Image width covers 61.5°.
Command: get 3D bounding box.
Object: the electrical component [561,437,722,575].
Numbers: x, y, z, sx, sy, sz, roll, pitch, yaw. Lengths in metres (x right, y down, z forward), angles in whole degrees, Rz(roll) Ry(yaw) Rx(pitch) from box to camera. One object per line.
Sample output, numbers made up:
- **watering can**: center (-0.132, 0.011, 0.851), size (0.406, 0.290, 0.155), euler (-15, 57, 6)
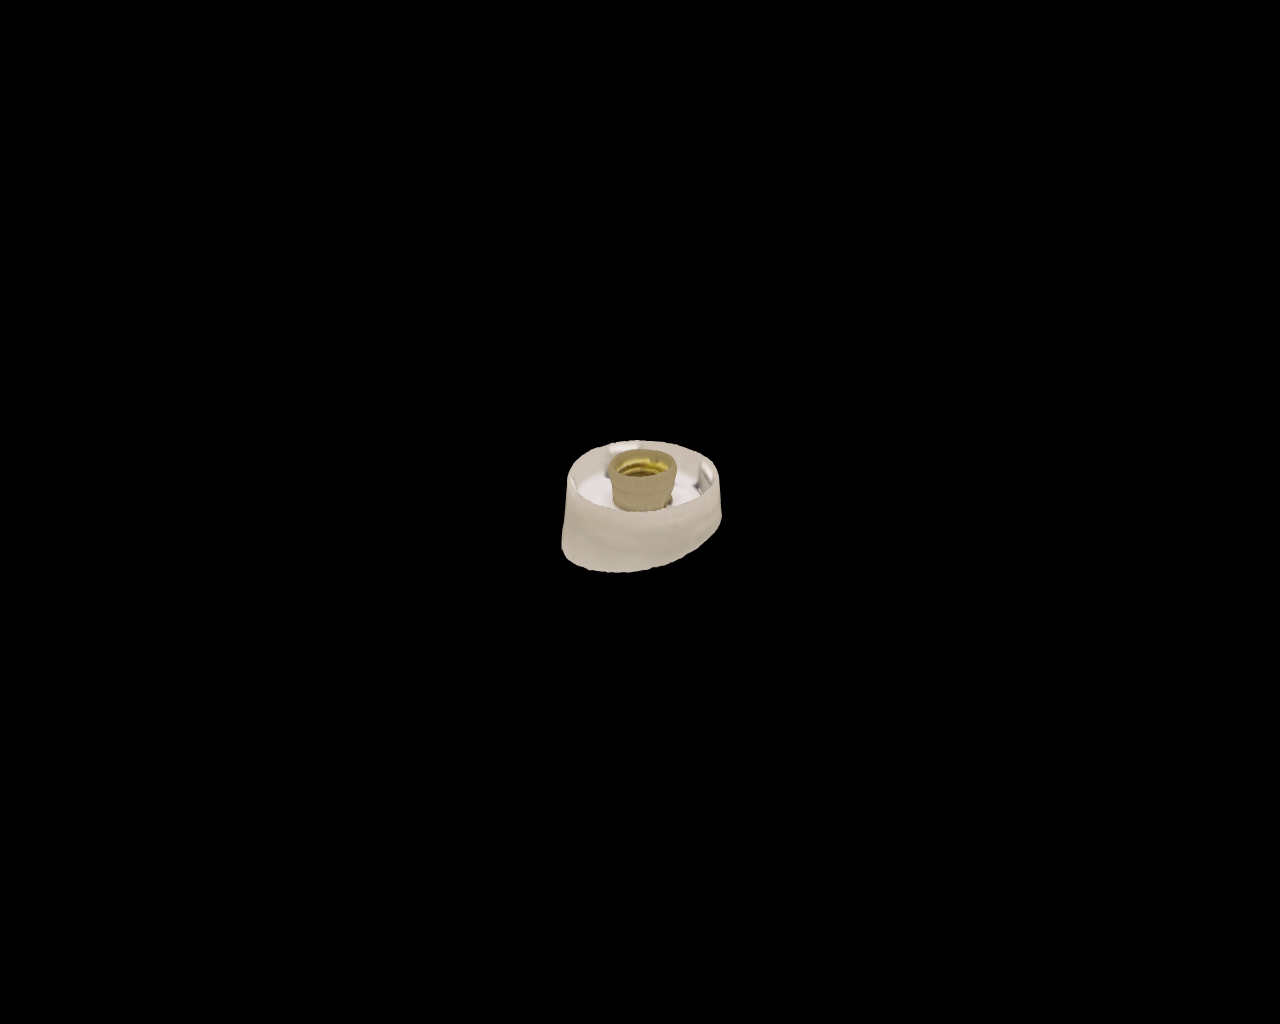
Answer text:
- **electrical component**: center (0.001, -0.003, 0.650), size (0.099, 0.064, 0.099), euler (0, 31, 0)
